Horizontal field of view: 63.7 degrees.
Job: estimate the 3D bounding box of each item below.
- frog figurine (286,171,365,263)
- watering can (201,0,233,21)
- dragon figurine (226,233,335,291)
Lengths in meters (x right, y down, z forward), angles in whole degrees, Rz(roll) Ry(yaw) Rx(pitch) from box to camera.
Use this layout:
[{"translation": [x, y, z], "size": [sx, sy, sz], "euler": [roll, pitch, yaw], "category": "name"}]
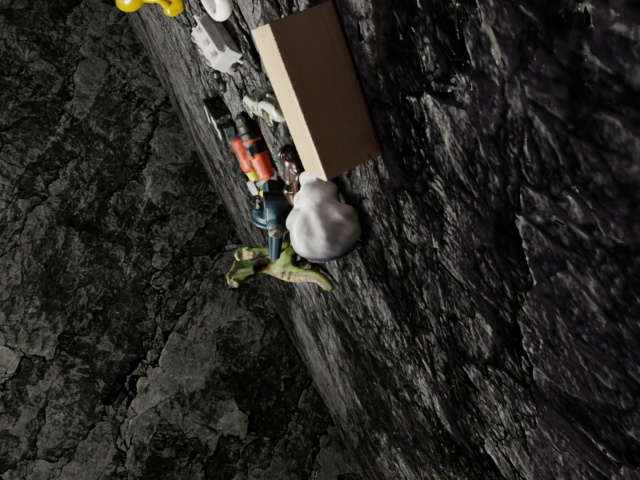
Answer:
[{"translation": [0.003, -0.046, 0.916], "size": [0.137, 0.124, 0.157], "euler": [2, 113, 37], "category": "frog figurine"}, {"translation": [-0.189, -0.470, 0.824], "size": [0.221, 0.104, 0.352], "euler": [69, 170, -23], "category": "watering can"}, {"translation": [-0.137, 0.085, 1.435], "size": [0.415, 0.244, 0.120], "euler": [-139, 30, -63], "category": "dragon figurine"}]
